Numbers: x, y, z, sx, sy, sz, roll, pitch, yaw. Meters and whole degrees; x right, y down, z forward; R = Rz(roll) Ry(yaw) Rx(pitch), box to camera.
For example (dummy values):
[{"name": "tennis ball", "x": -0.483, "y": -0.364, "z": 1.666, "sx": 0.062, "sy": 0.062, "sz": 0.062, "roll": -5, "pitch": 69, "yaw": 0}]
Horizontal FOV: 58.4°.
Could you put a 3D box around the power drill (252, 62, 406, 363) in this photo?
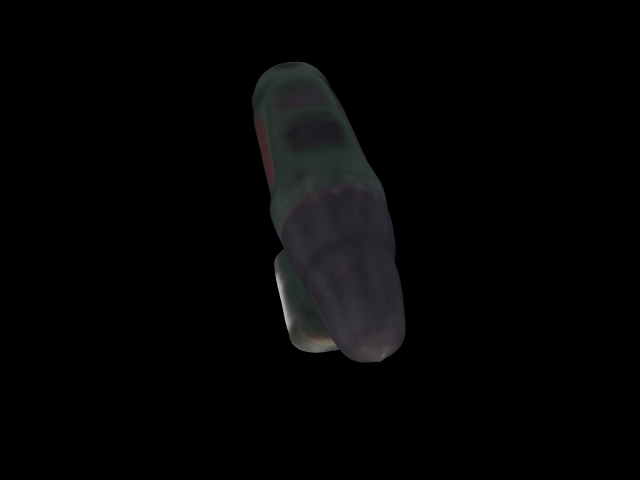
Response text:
[{"name": "power drill", "x": 0.004, "y": 0.001, "z": 0.400, "sx": 0.075, "sy": 0.208, "sz": 0.229, "roll": -13, "pitch": 62, "yaw": -7}]
